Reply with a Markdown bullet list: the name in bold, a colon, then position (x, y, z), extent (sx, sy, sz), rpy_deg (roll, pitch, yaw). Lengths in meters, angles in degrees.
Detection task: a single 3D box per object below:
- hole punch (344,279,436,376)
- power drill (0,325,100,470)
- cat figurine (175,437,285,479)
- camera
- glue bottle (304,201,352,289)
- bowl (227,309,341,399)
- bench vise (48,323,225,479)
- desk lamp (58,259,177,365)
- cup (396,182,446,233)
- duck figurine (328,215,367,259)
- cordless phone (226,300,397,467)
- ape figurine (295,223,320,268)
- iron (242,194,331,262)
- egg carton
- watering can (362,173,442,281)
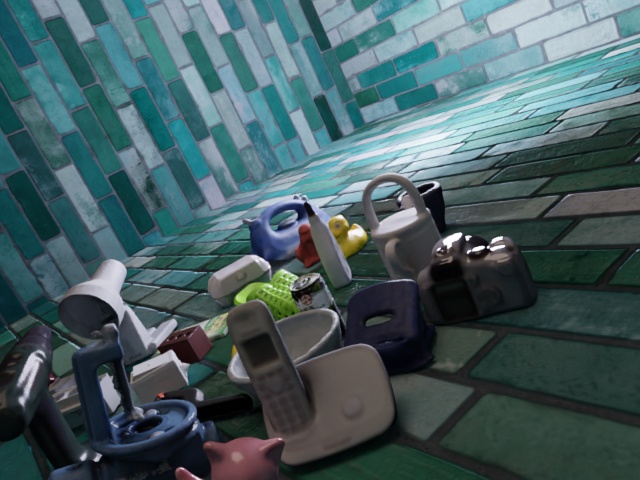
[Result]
- **hole punch**: position (0.086, 0.112, 0.732), extent (0.108, 0.091, 0.101), rpy_deg (-19, 16, 26)
- **power drill**: position (-0.401, 0.249, 0.843), extent (0.075, 0.208, 0.229), rpy_deg (-26, 14, -3)
- **cat figurine**: position (-0.083, 0.231, 0.542), extent (0.127, 0.118, 0.067), rpy_deg (-18, 16, 29)
- **camera**: position (0.211, 0.033, 0.783), extent (0.142, 0.101, 0.137), rpy_deg (-18, 16, 29)
- **glue bottle**: position (0.010, 0.004, 1.086), extent (0.037, 0.173, 0.078), rpy_deg (-23, 15, 10)
- **bowl**: position (-0.037, 0.167, 0.780), extent (0.167, 0.075, 0.167), rpy_deg (-24, 14, 7)
- **bench vise**: position (-0.235, 0.219, 0.640), extent (0.208, 0.220, 0.121), rpy_deg (-36, 17, -35)
- **desk lamp**: position (-0.429, 0.157, 1.214), extent (0.117, 0.214, 0.203), rpy_deg (-22, 15, 14)
- **cup**: position (0.199, -0.047, 1.103), extent (0.091, 0.095, 0.118), rpy_deg (-12, 20, 43)
- **duck figurine**: position (0.052, -0.015, 1.260), extent (0.077, 0.086, 0.105), rpy_deg (-11, 20, 44)
- **cordless phone**: position (-0.011, 0.138, 0.616), extent (0.147, 0.185, 0.094), rpy_deg (-24, 14, 7)
- **ape figurine**: position (-0.023, 0.006, 1.303), extent (0.077, 0.092, 0.076), rpy_deg (-18, 16, 27)
- **iron**: position (-0.080, -0.043, 1.475), extent (0.259, 0.141, 0.118), rpy_deg (-34, 17, -31)
- **egg carton**: position (-0.186, 0.092, 1.324), extent (0.150, 0.069, 0.107), rpy_deg (-30, 15, -15)
- **watering can**: position (0.131, -0.016, 0.903), extent (0.101, 0.194, 0.173), rpy_deg (-24, 14, 8)
